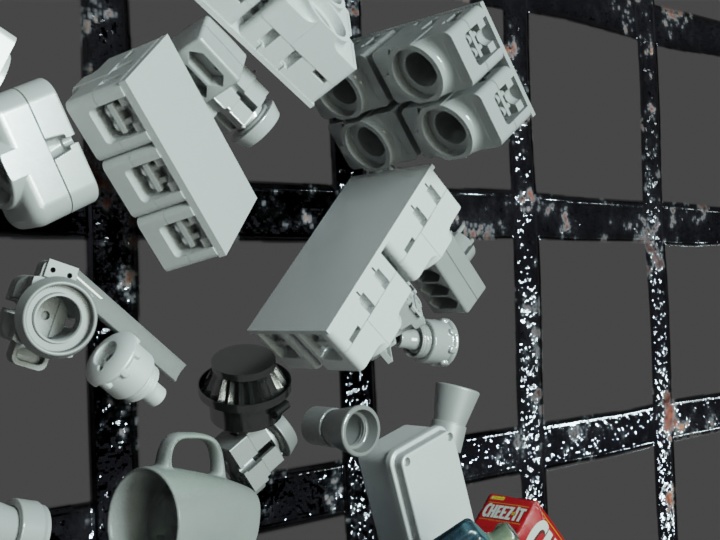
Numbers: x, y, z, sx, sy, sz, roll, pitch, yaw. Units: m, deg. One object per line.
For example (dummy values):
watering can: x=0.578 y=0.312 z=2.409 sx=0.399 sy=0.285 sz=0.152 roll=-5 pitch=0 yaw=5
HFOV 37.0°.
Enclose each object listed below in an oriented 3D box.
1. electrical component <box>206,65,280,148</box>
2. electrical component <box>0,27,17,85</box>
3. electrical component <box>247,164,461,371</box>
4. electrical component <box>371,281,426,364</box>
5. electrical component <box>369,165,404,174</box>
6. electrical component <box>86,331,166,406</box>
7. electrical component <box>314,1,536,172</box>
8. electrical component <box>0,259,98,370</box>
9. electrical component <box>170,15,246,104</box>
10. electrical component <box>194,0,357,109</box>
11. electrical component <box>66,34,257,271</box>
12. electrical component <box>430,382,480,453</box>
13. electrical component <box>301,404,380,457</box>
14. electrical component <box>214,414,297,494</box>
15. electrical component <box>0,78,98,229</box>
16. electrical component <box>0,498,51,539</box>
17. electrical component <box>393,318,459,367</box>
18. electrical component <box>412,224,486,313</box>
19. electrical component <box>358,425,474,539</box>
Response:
electrical component: x=-0.100 y=-0.135 z=0.893 sx=0.055 sy=0.048 sz=0.066 roll=44 pitch=60 yaw=-22
electrical component: x=-0.289 y=-0.093 z=0.692 sx=0.062 sy=0.089 sz=0.150 roll=34 pitch=66 yaw=-35
electrical component: x=0.000 y=0.000 z=0.934 sx=0.060 sy=0.105 sz=0.186 roll=49 pitch=58 yaw=-29
electrical component: x=0.023 y=0.040 z=0.972 sx=0.042 sy=0.064 sz=0.081 roll=49 pitch=17 yaw=-28
electrical component: x=0.039 y=-0.077 z=1.017 sx=0.078 sy=0.040 sz=0.040 roll=31 pitch=68 yaw=-36
electrical component: x=-0.173 y=0.080 z=0.817 sx=0.062 sy=0.048 sz=0.048 roll=49 pitch=58 yaw=-37
electrical component: x=0.042 y=-0.150 z=0.925 sx=0.060 sy=0.186 sz=0.105 roll=-45 pitch=116 yaw=-34
electrical component: x=-0.220 y=0.033 z=0.761 sx=0.058 sy=0.057 sz=0.078 roll=22 pitch=80 yaw=-30
electrical component: x=-0.130 y=-0.172 z=0.861 sx=0.047 sy=0.066 sz=0.076 roll=46 pitch=31 yaw=-30
electrical component: x=-0.082 y=-0.235 z=0.870 sx=0.186 sy=0.060 sz=0.105 roll=40 pitch=27 yaw=-33
electrical component: x=-0.149 y=-0.086 z=0.814 sx=0.150 sy=0.062 sz=0.089 roll=63 pitch=24 yaw=-26
electrical component: x=0.088 y=0.146 z=1.049 sx=0.044 sy=0.044 sz=0.065 roll=22 pitch=78 yaw=-39
electrical component: x=-0.020 y=0.137 z=0.935 sx=0.044 sy=0.065 sz=0.044 roll=2 pitch=87 yaw=-42
electrical component: x=-0.086 y=0.145 z=0.891 sx=0.055 sy=0.048 sz=0.066 roll=-39 pitch=113 yaw=-28
electrical component: x=-0.237 y=-0.080 z=0.762 sx=0.059 sy=0.054 sz=0.095 roll=-33 pitch=109 yaw=-38
electrical component: x=-0.249 y=0.179 z=0.743 sx=0.055 sy=0.045 sz=0.045 roll=20 pitch=75 yaw=-40
electrical component: x=0.060 y=0.067 z=1.026 sx=0.062 sy=0.048 sz=0.048 roll=8 pitch=82 yaw=-34
electrical component: x=0.088 y=-0.013 z=1.052 sx=0.075 sy=0.047 sz=0.083 roll=-51 pitch=119 yaw=-31
electrical component: x=0.055 y=0.208 z=1.004 sx=0.078 sy=0.057 sz=0.113 roll=-22 pitch=102 yaw=-40
